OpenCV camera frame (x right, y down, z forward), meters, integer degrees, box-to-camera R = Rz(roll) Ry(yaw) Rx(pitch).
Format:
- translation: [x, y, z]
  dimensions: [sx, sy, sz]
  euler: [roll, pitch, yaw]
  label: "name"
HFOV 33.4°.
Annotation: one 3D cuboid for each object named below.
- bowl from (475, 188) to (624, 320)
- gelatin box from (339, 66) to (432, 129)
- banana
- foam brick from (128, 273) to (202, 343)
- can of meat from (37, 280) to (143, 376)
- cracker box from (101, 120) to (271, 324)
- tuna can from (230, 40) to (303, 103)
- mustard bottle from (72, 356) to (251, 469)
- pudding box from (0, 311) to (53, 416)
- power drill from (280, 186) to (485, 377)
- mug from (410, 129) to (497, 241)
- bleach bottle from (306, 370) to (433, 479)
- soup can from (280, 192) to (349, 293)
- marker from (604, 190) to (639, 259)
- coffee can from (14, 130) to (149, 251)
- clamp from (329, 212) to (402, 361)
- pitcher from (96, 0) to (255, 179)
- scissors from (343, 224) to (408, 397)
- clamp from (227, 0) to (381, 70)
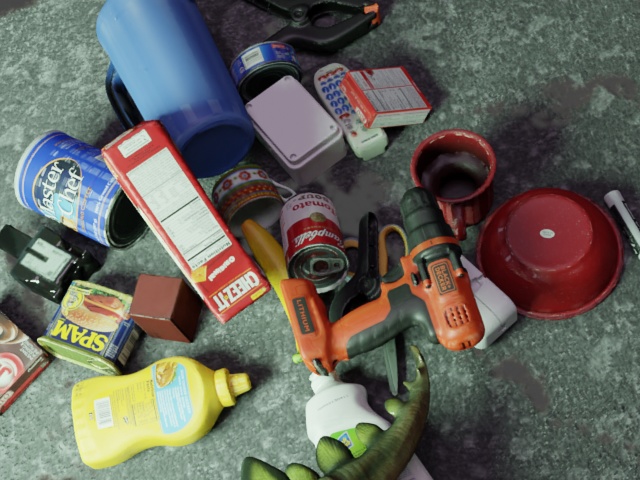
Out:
- translation: [0.248, 0.003, 1.156]
  dimensions: [0.162, 0.055, 0.162]
  euler: [-5, 63, 10]
  label: "bowl"
- translation: [0.077, -0.169, 1.268]
  dimensions: [0.089, 0.030, 0.073]
  euler: [-11, 56, -32]
  label: "gelatin box"
- translation: [-0.033, 0.059, 1.181]
  dimensions: [0.037, 0.069, 0.198]
  euler: [-33, 55, 10]
  label: "banana"
- translation: [-0.172, 0.077, 1.196]
  dimensions: [0.053, 0.078, 0.051]
  euler: [7, 67, 15]
  label: "foam brick"
- translation: [-0.255, 0.100, 1.214]
  dimensions: [0.102, 0.057, 0.084]
  euler: [16, 66, 19]
  label: "can of meat"
- translation: [-0.146, -0.025, 1.139]
  dimensions: [0.072, 0.164, 0.213]
  euler: [-35, 101, -7]
  label: "cracker box"
- translation: [-0.065, -0.203, 1.306]
  dimensions: [0.086, 0.086, 0.034]
  euler: [-20, 64, 1]
  label: "tuna can"
- translation: [-0.168, 0.178, 1.155]
  dimensions: [0.191, 0.058, 0.096]
  euler: [-16, 63, 4]
  label: "mustard bottle"
- translation: [-0.379, 0.134, 1.232]
  dimensions: [0.114, 0.039, 0.090]
  euler: [36, 76, 25]
  label: "pudding box"
- translation: [0.058, 0.047, 1.089]
  dimensions: [0.188, 0.057, 0.184]
  euler: [-20, 60, 7]
  label: "power drill"
- translation: [0.153, -0.054, 1.188]
  dimensions: [0.093, 0.081, 0.117]
  euler: [-9, 63, 8]
  label: "mug"
- translation: [0.061, 0.233, 1.078]
  dimensions: [0.102, 0.068, 0.251]
  euler: [-22, 58, -12]
  label: "bleach bottle"
- translation: [-0.008, 0.001, 1.185]
  dimensions: [0.068, 0.068, 0.102]
  euler: [-16, 38, 4]
  label: "soup can"
- translation: [0.344, -0.001, 1.157]
  dimensions: [0.020, 0.020, 0.121]
  euler: [-23, 62, 0]
  label: "marker"
- translation: [-0.276, -0.060, 1.270]
  dimensions: [0.140, 0.103, 0.102]
  euler: [24, 71, 21]
  label: "coffee can"
- translation: [0.068, 0.052, 1.149]
  dimensions: [0.120, 0.039, 0.171]
  euler: [6, 70, 45]
  label: "clamp"
- translation: [-0.178, -0.186, 1.296]
  dimensions: [0.145, 0.149, 0.243]
  euler: [-21, 59, -12]
  label: "pitcher"
- translation: [0.054, 0.073, 1.185]
  dimensions: [0.096, 0.016, 0.201]
  euler: [4, 65, 15]
  label: "scissors"
- translation: [-0.030, -0.286, 1.366]
  dimensions: [0.210, 0.036, 0.164]
  euler: [-11, 62, 6]
  label: "clamp"
